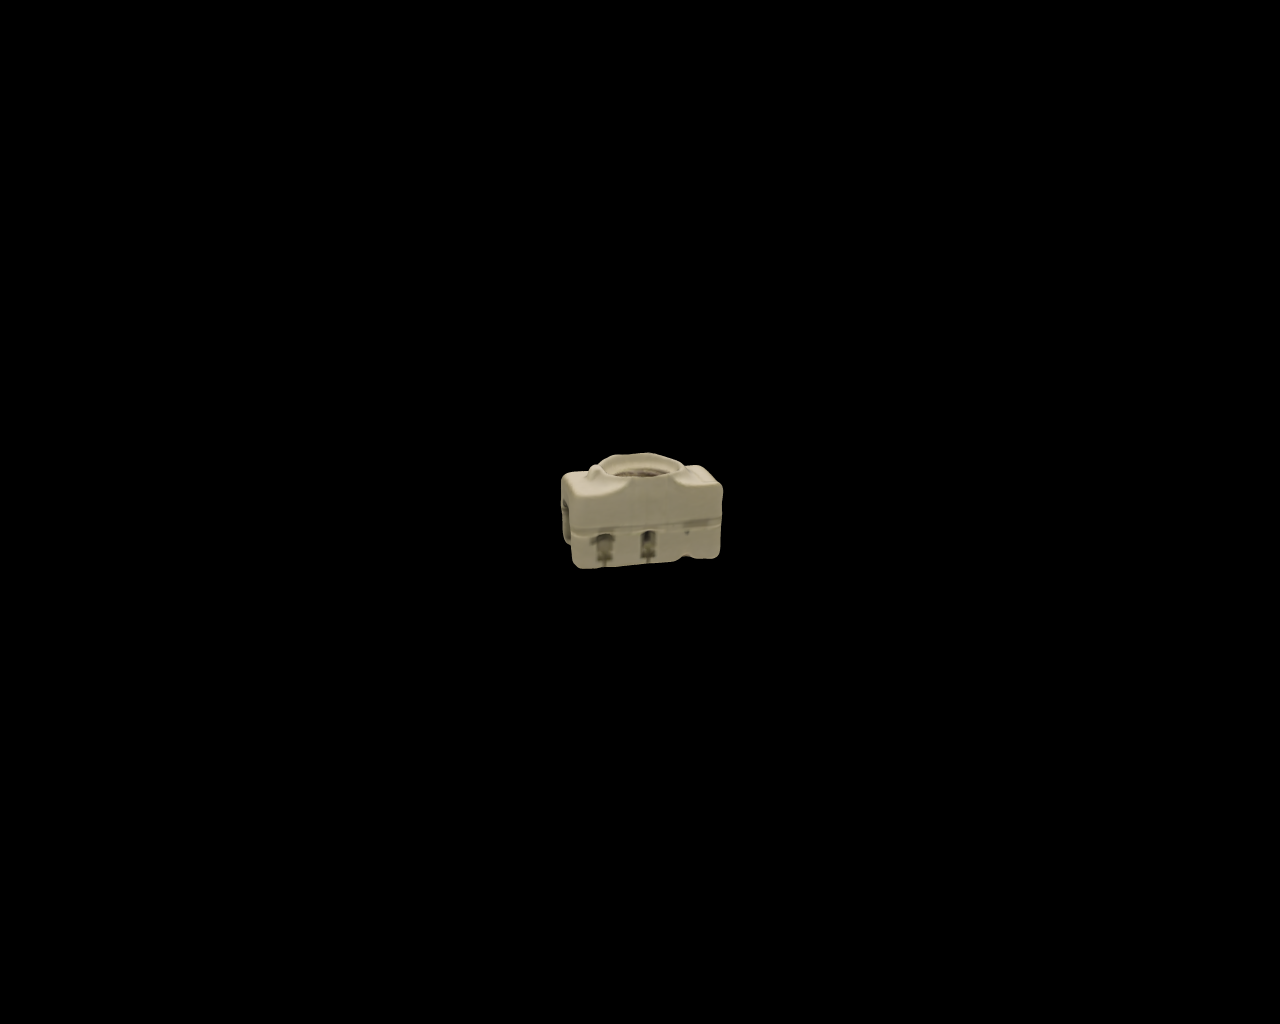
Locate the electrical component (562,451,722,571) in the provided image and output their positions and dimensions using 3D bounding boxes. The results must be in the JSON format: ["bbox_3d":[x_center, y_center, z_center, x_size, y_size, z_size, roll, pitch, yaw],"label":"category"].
[{"bbox_3d":[0.001,-0.003,0.650,0.089,0.055,0.050,-4,20,-12],"label":"electrical component"}]
